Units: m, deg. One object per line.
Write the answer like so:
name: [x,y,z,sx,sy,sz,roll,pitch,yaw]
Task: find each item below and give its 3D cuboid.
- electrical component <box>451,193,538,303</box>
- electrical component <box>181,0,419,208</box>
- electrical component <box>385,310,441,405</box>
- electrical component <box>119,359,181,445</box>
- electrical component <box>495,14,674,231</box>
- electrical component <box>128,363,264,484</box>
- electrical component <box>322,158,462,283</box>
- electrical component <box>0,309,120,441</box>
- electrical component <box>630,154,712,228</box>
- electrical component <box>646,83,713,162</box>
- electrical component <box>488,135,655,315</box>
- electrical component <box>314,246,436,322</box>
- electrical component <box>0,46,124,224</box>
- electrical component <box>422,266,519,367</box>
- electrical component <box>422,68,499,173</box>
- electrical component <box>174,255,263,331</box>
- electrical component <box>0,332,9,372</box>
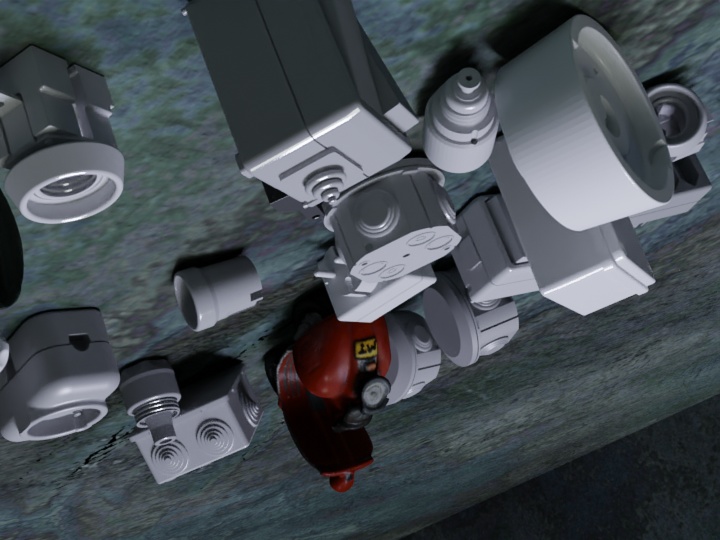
electrical component: [0.121,-0.022,0.780,0.096,0.061,0.061,-9,158,-31]
electrical component: [-0.019,-0.073,0.434,0.061,0.096,0.062,-27,161,16]
electrical component: [0.025,0.073,0.914,0.080,0.080,0.051,-35,162,36]
electrical component: [-0.158,0.103,0.826,0.043,0.062,0.043,-19,161,-7]
electrical component: [0.113,-0.072,0.570,0.060,0.108,0.108,-25,162,31]
electrical component: [-0.131,0.126,0.886,0.100,0.048,0.099,-24,-170,8]
electrical component: [0.020,-0.031,0.665,0.080,0.051,0.080,-19,161,-7]
electrical component: [-0.200,0.073,0.702,0.054,0.059,0.095,-3,154,-43]
electrical component: [0.208,-0.056,0.799,0.066,0.047,0.076,-14,159,-20]
electrical component: [0.197,-0.092,0.695,0.066,0.048,0.055,-22,169,3]
electrical component: [0.136,-0.034,0.691,0.056,0.108,0.109,-25,161,20]
electrical component: [0.000,0.000,0.736,0.066,0.047,0.077,-34,157,30]
electrical component: [-0.125,-0.053,0.440,0.048,0.055,0.066,-29,160,21]
electrical component: [0.088,0.034,0.875,0.051,0.080,0.080,-21,162,-18]
electrical component: [0.055,-0.083,0.574,0.040,0.040,0.078,-19,161,-7]
electrical component: [-0.091,0.013,0.689,0.046,0.040,0.040,-19,162,-25]
electrical component: [-0.238,0.057,0.657,0.035,0.035,0.061,-7,159,-35]
